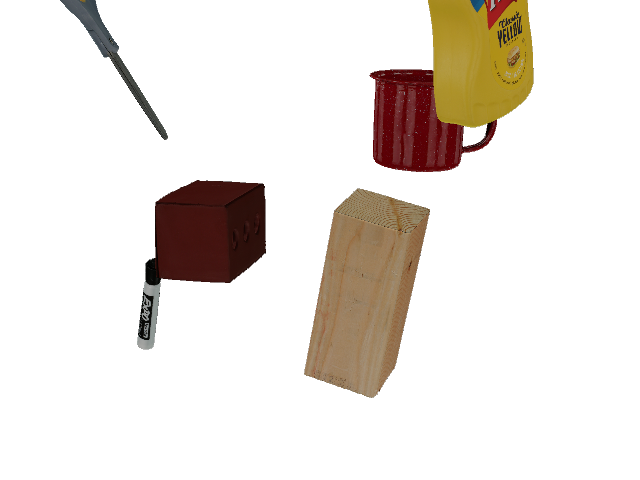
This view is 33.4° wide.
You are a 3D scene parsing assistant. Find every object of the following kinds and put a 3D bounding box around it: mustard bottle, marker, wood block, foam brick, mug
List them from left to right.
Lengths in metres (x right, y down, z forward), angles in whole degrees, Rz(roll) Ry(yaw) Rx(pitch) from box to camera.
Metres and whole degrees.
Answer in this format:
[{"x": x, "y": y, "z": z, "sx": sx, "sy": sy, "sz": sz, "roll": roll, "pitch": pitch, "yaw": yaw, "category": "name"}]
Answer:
[{"x": -0.183, "y": 0.068, "z": 1.148, "sx": 0.020, "sy": 0.121, "sz": 0.020, "roll": 8, "pitch": 37, "yaw": -7, "category": "marker"}, {"x": -0.073, "y": -0.008, "z": 0.718, "sx": 0.051, "sy": 0.053, "sz": 0.078, "roll": 5, "pitch": 16, "yaw": 15, "category": "foam brick"}, {"x": 0.052, "y": 0.059, "z": 1.209, "sx": 0.090, "sy": 0.206, "sz": 0.090, "roll": 17, "pitch": 24, "yaw": 15, "category": "wood block"}, {"x": 0.102, "y": -0.109, "z": 0.971, "sx": 0.117, "sy": 0.081, "sz": 0.093, "roll": 3, "pitch": 16, "yaw": 3, "category": "mug"}, {"x": 0.113, "y": -0.185, "z": 0.765, "sx": 0.058, "sy": 0.191, "sz": 0.096, "roll": 18, "pitch": 40, "yaw": 38, "category": "mustard bottle"}]

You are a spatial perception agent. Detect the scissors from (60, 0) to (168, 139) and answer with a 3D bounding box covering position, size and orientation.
[{"x": -0.191, "y": -0.185, "z": 0.938, "sx": 0.016, "sy": 0.201, "sz": 0.096, "roll": -29, "pitch": 28, "yaw": 11, "category": "scissors"}]
